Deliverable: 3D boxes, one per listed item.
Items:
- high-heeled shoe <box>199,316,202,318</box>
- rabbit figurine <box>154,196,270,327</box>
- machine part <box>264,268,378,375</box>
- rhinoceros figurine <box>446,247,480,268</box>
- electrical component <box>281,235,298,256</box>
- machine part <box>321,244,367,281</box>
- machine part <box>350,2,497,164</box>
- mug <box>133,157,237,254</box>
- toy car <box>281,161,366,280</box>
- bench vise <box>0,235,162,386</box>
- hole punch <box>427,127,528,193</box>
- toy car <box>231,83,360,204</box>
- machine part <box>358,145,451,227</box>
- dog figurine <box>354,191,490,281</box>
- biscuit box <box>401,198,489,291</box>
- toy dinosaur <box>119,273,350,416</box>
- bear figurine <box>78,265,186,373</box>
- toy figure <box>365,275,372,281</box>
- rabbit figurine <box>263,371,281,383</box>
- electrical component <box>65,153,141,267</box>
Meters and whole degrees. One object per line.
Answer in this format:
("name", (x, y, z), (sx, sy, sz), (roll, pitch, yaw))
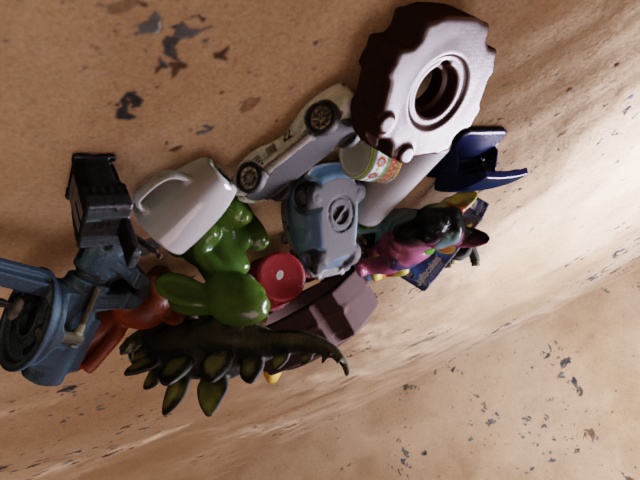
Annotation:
("high-heeled shoe", (-0.159, 0.117, 0.985), (0.249, 0.086, 0.145), (-23, -165, 43))
("rabbit figurine", (-0.134, 0.038, 0.703), (0.159, 0.170, 0.121), (-22, 153, -8))
("machine part", (-0.012, 0.137, 0.918), (0.201, 0.087, 0.201), (-29, -176, 27))
("rhinoceros figurine", (0.278, 0.000, 1.069), (0.073, 0.112, 0.190), (-2, 174, 18))
("electrical component", (-0.001, -0.004, 0.861), (0.102, 0.078, 0.045), (-37, -174, 20))
("machine part", (0.048, 0.062, 1.029), (0.039, 0.084, 0.139), (26, 120, -27))
("machine part", (0.118, -0.172, 0.598), (0.179, 0.056, 0.179), (-23, 135, -25))
("mug", (-0.159, -0.051, 0.629), (0.107, 0.081, 0.109), (-40, 146, 3))
("toy car", (-0.004, -0.031, 0.756), (0.109, 0.161, 0.103), (-12, -164, -39))
("bench vise", (-0.319, 0.055, 0.603), (0.240, 0.129, 0.223), (27, 100, -48))
("hole punch", (0.249, -0.111, 0.857), (0.142, 0.092, 0.115), (-12, 155, -33))
("toy car", (-0.027, -0.109, 0.653), (0.202, 0.056, 0.073), (-35, 159, 23))
("machine part", (0.103, -0.097, 0.763), (0.079, 0.079, 0.243), (-2, 147, -39))
("dog figurine", (0.164, -0.007, 0.878), (0.219, 0.108, 0.191), (-15, 166, 26))
("biscuit box", (0.218, 0.004, 0.959), (0.063, 0.059, 0.202), (-49, 169, -49))
("toy dinosaur", (-0.147, 0.149, 0.767), (0.472, 0.198, 0.105), (-14, 124, 32))
("bear figurine", (-0.299, 0.104, 0.744), (0.196, 0.120, 0.131), (-29, 150, 5))
("toy figure", (0.127, 0.027, 1.040), (0.154, 0.064, 0.057), (-39, 114, 18))
("rabbit figurine", (-0.103, 0.194, 1.080), (0.122, 0.162, 0.173), (-37, 172, -1))
("electrical component", (-0.228, -0.025, 0.562), (0.048, 0.119, 0.075), (-6, 151, -35))
